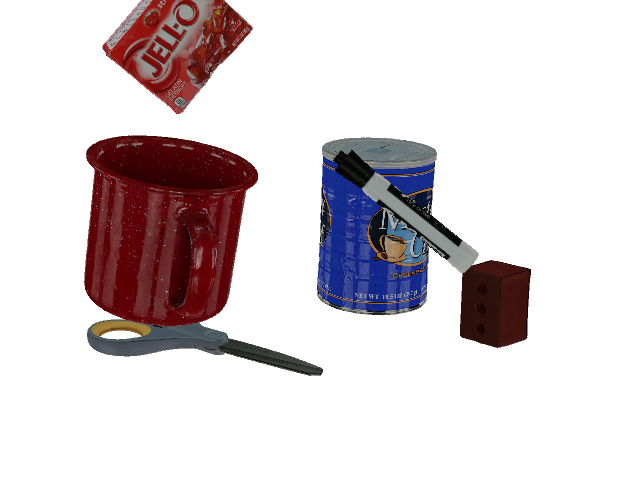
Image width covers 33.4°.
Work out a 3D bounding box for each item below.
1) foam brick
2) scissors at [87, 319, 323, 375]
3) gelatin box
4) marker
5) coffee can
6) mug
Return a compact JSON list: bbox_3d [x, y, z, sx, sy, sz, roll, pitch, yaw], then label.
[{"bbox_3d":[0.181,0.065,1.106,0.051,0.078,0.053,-14,19,-42],"label":"foam brick"},{"bbox_3d":[-0.100,0.081,0.806,0.096,0.016,0.202,-21,29,-37],"label":"scissors"},{"bbox_3d":[-0.107,-0.152,0.803,0.073,0.089,0.030,39,5,-29],"label":"gelatin box"},{"bbox_3d":[0.058,-0.022,0.745,0.121,0.020,0.020,39,-3,-3],"label":"marker"},{"bbox_3d":[0.050,-0.015,0.972,0.103,0.140,0.103,2,17,-1],"label":"coffee can"},{"bbox_3d":[-0.081,-0.001,0.579,0.093,0.081,0.117,-1,23,-28],"label":"mug"}]
